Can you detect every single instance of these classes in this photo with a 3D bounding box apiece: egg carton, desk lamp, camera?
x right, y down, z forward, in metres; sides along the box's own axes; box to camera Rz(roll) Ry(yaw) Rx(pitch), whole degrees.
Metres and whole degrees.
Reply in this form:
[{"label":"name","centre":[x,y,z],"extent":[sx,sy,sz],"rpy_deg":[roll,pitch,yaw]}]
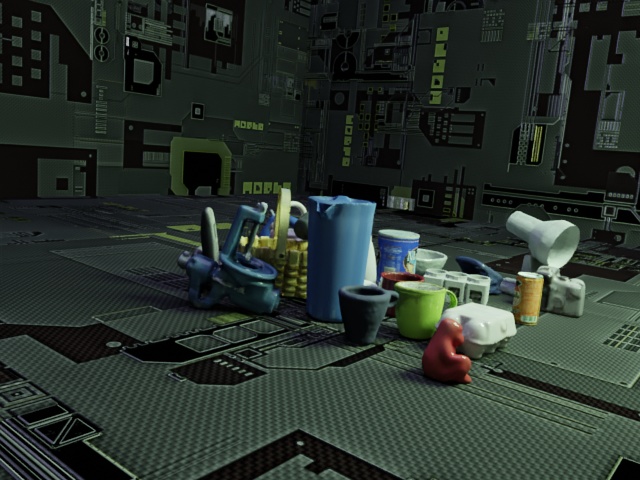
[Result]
[{"label":"egg carton","centre":[0.281,0.160,1.026],"extent":[0.107,0.069,0.151],"rpy_deg":[12,12,40]},{"label":"desk lamp","centre":[0.542,0.040,1.467],"extent":[0.118,0.213,0.202],"rpy_deg":[-2,11,-36]},{"label":"camera","centre":[0.566,0.114,1.374],"extent":[0.142,0.101,0.137],"rpy_deg":[11,11,34]}]

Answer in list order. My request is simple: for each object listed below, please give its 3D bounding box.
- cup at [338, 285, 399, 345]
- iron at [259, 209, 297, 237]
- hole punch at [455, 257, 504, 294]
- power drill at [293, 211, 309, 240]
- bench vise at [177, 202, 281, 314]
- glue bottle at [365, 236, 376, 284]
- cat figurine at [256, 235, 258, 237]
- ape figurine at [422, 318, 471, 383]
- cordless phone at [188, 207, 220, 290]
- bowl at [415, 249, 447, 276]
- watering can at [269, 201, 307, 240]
[{"label":"cup","centre":[0.085,0.133,1.010],"extent":[0.118,0.095,0.091],"rpy_deg":[0,10,-29]},{"label":"iron","centre":[-0.077,-0.003,1.638],"extent":[0.119,0.141,0.257],"rpy_deg":[-4,12,-43]},{"label":"hole punch","centre":[0.408,0.089,1.477],"extent":[0.101,0.091,0.108],"rpy_deg":[0,10,-30]},{"label":"power drill","centre":[0.013,0.005,1.420],"extent":[0.075,0.208,0.230],"rpy_deg":[10,10,30]},{"label":"bench vise","centre":[-0.175,0.031,1.117],"extent":[0.207,0.220,0.121],"rpy_deg":[3,9,-9]},{"label":"glue bottle","centre":[0.104,0.043,1.342],"extent":[0.037,0.173,0.078],"rpy_deg":[0,10,-29]},{"label":"cat figurine","centre":[-0.164,0.036,1.419],"extent":[0.067,0.118,0.127],"rpy_deg":[-1,11,-32]},{"label":"ape figurine","centre":[0.196,0.166,0.874],"extent":[0.076,0.092,0.078],"rpy_deg":[5,9,3]},{"label":"cordless phone","centre":[-0.243,0.015,1.292],"extent":[0.094,0.185,0.147],"rpy_deg":[3,9,-9]},{"label":"bowl","centre":[0.261,0.070,1.570],"extent":[0.167,0.075,0.167],"rpy_deg":[5,9,0]},{"label":"watering can","centre":[-0.085,-0.005,1.475],"extent":[0.172,0.194,0.101],"rpy_deg":[12,12,39]}]
